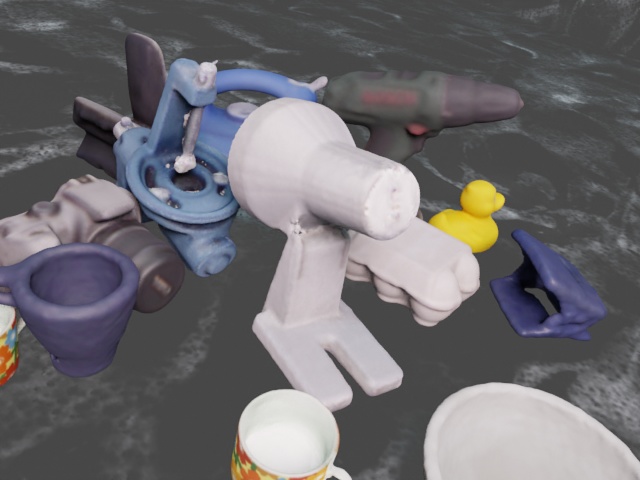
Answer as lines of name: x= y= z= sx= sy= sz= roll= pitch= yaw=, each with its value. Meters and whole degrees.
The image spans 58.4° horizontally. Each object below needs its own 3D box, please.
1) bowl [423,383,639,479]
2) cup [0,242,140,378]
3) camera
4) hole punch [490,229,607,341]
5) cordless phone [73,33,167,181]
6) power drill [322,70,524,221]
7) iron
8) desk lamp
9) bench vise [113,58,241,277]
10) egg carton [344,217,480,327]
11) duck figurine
bowl: x=0.145 y=0.187 z=0.402 sx=0.167 sy=0.075 sz=0.167 roll=8 pitch=33 yaw=-5
cup: x=-0.206 y=0.062 z=0.459 sx=0.118 sy=0.095 sz=0.091 roll=4 pitch=34 yaw=-11
camera: x=-0.205 y=0.010 z=0.532 sx=0.136 sy=0.101 sz=0.143 roll=30 pitch=37 yaw=25
hole punch: x=0.256 y=0.046 z=0.631 sx=0.101 sy=0.091 sz=0.108 roll=4 pitch=34 yaw=-11
cordless phone: x=-0.242 y=-0.176 z=0.721 sx=0.147 sy=0.185 sz=0.094 roll=25 pitch=36 yaw=19
power drill: x=0.109 y=-0.114 z=0.717 sx=0.229 sy=0.208 sz=0.076 roll=16 pitch=34 yaw=6
iron: x=-0.114 y=-0.179 z=0.805 sx=0.258 sy=0.141 sz=0.118 roll=7 pitch=34 yaw=-7
desk lamp: x=0.005 y=0.002 z=0.507 sx=0.118 sy=0.213 sz=0.202 roll=-13 pitch=40 yaw=-32
bench vise: x=-0.163 y=-0.091 z=0.588 sx=0.207 sy=0.220 sz=0.122 roll=25 pitch=36 yaw=19
egg carton: x=0.098 y=0.026 z=0.632 sx=0.150 sy=0.069 sz=0.107 roll=31 pitch=38 yaw=26
duck figurine: x=0.193 y=-0.036 z=0.739 sx=0.105 sy=0.086 sz=0.077 roll=-6 pitch=37 yaw=-25
